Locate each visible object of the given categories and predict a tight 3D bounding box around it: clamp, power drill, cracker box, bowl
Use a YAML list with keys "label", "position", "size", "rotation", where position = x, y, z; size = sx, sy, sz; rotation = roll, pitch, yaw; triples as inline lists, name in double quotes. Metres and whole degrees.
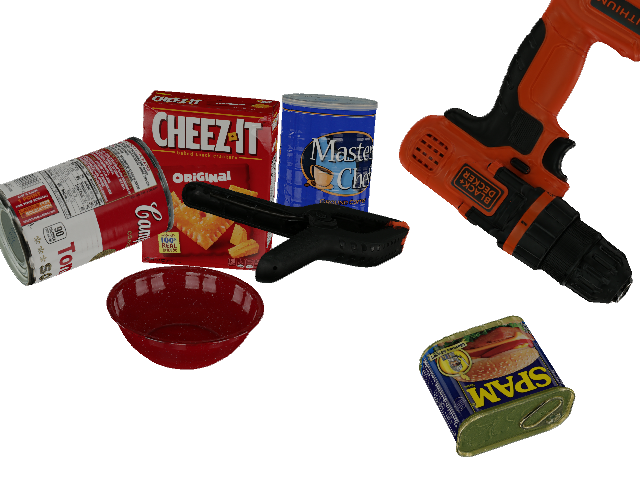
- label: "clamp"
  position: [-0.004, -0.002, 0.950]
  size: [0.209, 0.036, 0.165]
  rotation: [6, 24, -27]
- label: "power drill"
  position: [0.169, -0.074, 0.713]
  size: [0.184, 0.188, 0.057]
  rotation: [38, 13, 14]
- label: "cracker box"
  position: [-0.141, -0.073, 1.351]
  size: [0.164, 0.214, 0.072]
  rotation: [5, 22, 2]
- label: "bowl"
  position: [-0.141, 0.086, 1.109]
  size: [0.162, 0.055, 0.162]
  rotation: [5, 26, -3]

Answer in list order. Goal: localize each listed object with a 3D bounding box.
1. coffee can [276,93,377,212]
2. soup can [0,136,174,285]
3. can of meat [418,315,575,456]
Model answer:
- label: "coffee can"
  position: [0.005, -0.084, 1.152]
  size: [0.103, 0.140, 0.103]
  rotation: [4, 12, -1]
- label: "soup can"
  position: [-0.156, -0.020, 0.693]
  size: [0.102, 0.068, 0.069]
  rotation: [-24, 11, -26]
- label: "can of meat"
  position: [0.141, 0.116, 0.870]
  size: [0.102, 0.084, 0.057]
  rotation: [-16, -41, -13]
